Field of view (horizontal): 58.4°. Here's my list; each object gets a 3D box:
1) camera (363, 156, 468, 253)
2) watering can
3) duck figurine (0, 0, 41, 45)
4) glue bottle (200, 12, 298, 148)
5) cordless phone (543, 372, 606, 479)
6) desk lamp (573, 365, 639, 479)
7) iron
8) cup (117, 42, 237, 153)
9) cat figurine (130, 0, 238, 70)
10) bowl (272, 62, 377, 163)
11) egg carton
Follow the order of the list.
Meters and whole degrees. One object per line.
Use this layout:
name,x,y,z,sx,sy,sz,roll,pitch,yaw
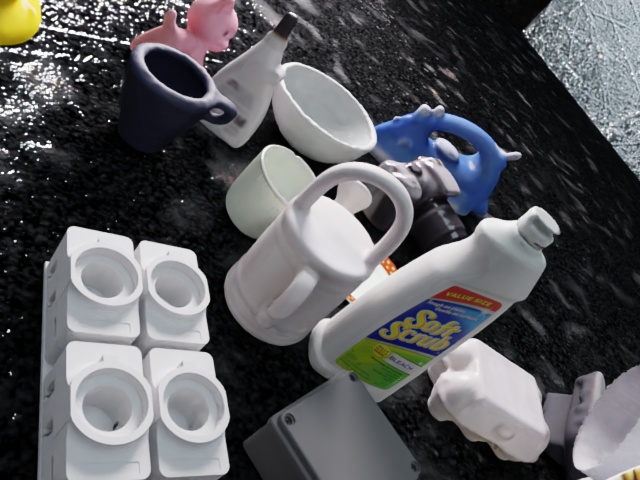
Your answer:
camera,0.148,-0.046,0.815,0.144,0.100,0.136,-2,55,-48
watering can,0.003,0.001,0.525,0.101,0.193,0.172,26,38,-25
duck figurine,-0.308,-0.252,0.563,0.078,0.086,0.104,31,36,-19
glue bottle,-0.077,-0.191,0.664,0.078,0.173,0.037,39,34,-8
cordless phone,0.369,0.209,0.699,0.094,0.184,0.148,45,33,2
desk lamp,0.318,0.254,0.570,0.203,0.213,0.118,47,33,3
iron,0.204,-0.151,0.950,0.259,0.141,0.118,28,37,-23
cup,-0.154,-0.132,0.590,0.118,0.094,0.091,22,40,-31
cat figurine,-0.154,-0.261,0.709,0.067,0.117,0.128,50,34,8
bowl,-0.005,-0.163,0.801,0.168,0.074,0.167,28,37,-23
egg carton,0.188,0.180,0.642,0.151,0.069,0.107,33,35,-16
